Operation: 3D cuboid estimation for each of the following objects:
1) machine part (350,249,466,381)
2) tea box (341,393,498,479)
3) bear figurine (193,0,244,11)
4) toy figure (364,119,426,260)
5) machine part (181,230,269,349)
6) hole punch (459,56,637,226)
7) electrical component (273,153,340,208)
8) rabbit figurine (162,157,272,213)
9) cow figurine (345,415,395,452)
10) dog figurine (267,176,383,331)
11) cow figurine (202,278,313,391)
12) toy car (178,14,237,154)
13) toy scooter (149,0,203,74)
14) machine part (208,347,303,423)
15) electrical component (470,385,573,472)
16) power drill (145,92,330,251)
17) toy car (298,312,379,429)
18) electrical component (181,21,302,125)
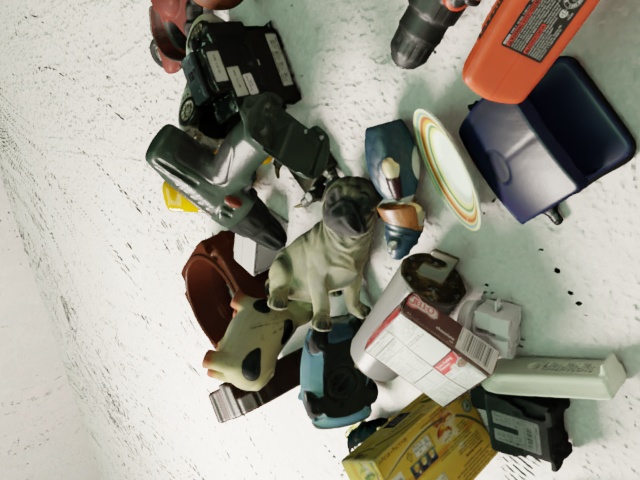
[{"bbox_3d":[0.100,0.096,0.642,0.079,0.079,0.243,48,137,23],"label":"machine part"},{"bbox_3d":[0.119,0.251,0.623,0.068,0.169,0.098,-31,83,50],"label":"tea box"},{"bbox_3d":[-0.091,-0.353,0.606,0.196,0.120,0.132,-22,88,51],"label":"bear figurine"},{"bbox_3d":[0.085,-0.053,0.594,0.058,0.064,0.154,-3,106,40],"label":"toy figure"},{"bbox_3d":[-0.152,0.099,0.935,0.201,0.087,0.201,57,141,10],"label":"machine part"},{"bbox_3d":[0.177,-0.077,0.457,0.142,0.092,0.116,56,145,8],"label":"hole punch"},{"bbox_3d":[-0.019,-0.091,0.712,0.102,0.045,0.078,59,143,9],"label":"electrical component"},{"bbox_3d":[-0.157,-0.127,0.807,0.163,0.122,0.173,1,93,46],"label":"rabbit figurine"},{"bbox_3d":[0.096,0.281,0.754,0.098,0.068,0.167,57,141,21],"label":"cow figurine"},{"bbox_3d":[0.002,-0.002,0.702,0.173,0.121,0.190,18,111,33],"label":"dog figurine"},{"bbox_3d":[-0.072,0.126,0.782,0.127,0.195,0.085,22,148,6],"label":"cow figurine"},{"bbox_3d":[-0.146,-0.209,0.723,0.056,0.073,0.201,-14,68,44],"label":"toy car"},{"bbox_3d":[-0.201,-0.313,0.790,0.135,0.075,0.183,45,140,26],"label":"toy scooter"},{"bbox_3d":[-0.093,0.231,0.869,0.179,0.179,0.056,-39,74,51],"label":"machine part"},{"bbox_3d":[0.209,0.190,0.587,0.119,0.048,0.074,9,114,46],"label":"electrical component"},{"bbox_3d":[-0.081,-0.078,0.655,0.232,0.086,0.207,35,149,-26],"label":"power drill"},{"bbox_3d":[0.014,0.179,0.770,0.103,0.109,0.161,-169,72,-68],"label":"toy car"},{"bbox_3d":[-0.103,-0.211,0.678,0.058,0.134,0.114,-19,91,51],"label":"electrical component"}]
